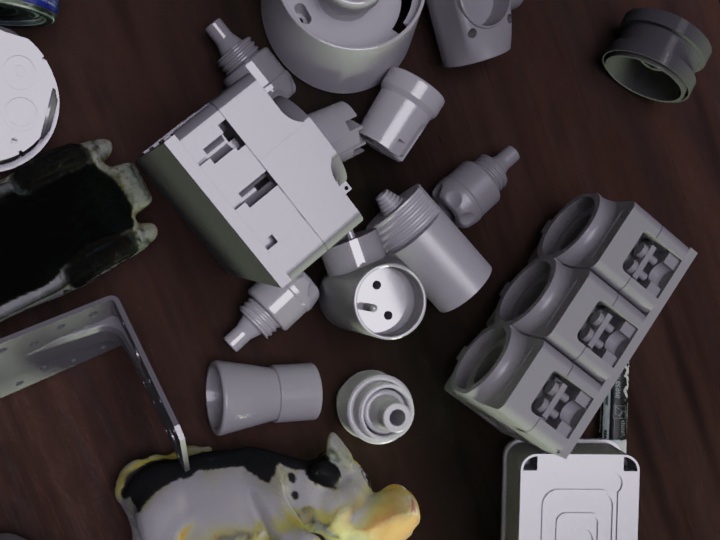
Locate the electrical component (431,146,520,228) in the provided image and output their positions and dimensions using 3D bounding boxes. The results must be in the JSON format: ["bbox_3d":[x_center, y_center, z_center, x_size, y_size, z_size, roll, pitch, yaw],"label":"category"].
[{"bbox_3d":[0.076,-0.056,0.682,0.061,0.035,0.035,-42,103,-15],"label":"electrical component"}]

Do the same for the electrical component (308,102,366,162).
[{"bbox_3d":[-0.025,-0.077,0.647,0.046,0.040,0.040,-27,100,-20],"label":"electrical component"}]

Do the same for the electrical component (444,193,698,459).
[{"bbox_3d":[0.125,0.031,0.671,0.062,0.089,0.150,37,81,-15],"label":"electrical component"}]

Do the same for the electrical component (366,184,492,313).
[{"bbox_3d":[0.040,-0.017,0.667,0.043,0.043,0.081,-45,103,-11],"label":"electrical component"}]

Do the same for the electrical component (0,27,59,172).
[{"bbox_3d":[-0.204,-0.093,0.583,0.080,0.051,0.080,-1,92,-18],"label":"electrical component"}]

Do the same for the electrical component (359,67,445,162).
[{"bbox_3d":[0.024,-0.095,0.662,0.040,0.040,0.046,33,87,-16],"label":"electrical component"}]

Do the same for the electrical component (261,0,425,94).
[{"bbox_3d":[-0.009,-0.164,0.649,0.099,0.064,0.099,2,79,-11],"label":"electrical component"}]

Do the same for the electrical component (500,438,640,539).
[{"bbox_3d":[0.132,0.166,0.688,0.078,0.057,0.113,1,92,-4],"label":"electrical component"}]

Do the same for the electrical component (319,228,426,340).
[{"bbox_3d":[0.000,0.000,0.637,0.044,0.077,0.079,-23,98,-16],"label":"electrical component"}]

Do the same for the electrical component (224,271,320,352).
[{"bbox_3d":[-0.055,0.024,0.643,0.061,0.035,0.035,-44,103,-9],"label":"electrical component"}]

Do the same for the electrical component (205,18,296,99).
[{"bbox_3d":[-0.068,-0.120,0.634,0.035,0.035,0.061,-41,101,-12],"label":"electrical component"}]

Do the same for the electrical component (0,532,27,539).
[{"bbox_3d":[-0.175,0.190,0.597,0.095,0.059,0.053,33,83,-16],"label":"electrical component"}]

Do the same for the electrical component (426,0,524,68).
[{"bbox_3d":[0.077,-0.175,0.671,0.079,0.044,0.077,-27,110,-30],"label":"electrical component"}]

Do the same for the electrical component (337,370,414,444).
[{"bbox_3d":[0.012,0.084,0.652,0.043,0.062,0.043,-1,92,-18],"label":"electrical component"}]

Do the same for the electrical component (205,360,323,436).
[{"bbox_3d":[-0.055,0.074,0.642,0.065,0.044,0.044,-1,92,-22],"label":"electrical component"}]

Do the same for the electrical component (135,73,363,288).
[{"bbox_3d":[-0.062,-0.047,0.577,0.062,0.150,0.089,-41,103,-11],"label":"electrical component"}]
